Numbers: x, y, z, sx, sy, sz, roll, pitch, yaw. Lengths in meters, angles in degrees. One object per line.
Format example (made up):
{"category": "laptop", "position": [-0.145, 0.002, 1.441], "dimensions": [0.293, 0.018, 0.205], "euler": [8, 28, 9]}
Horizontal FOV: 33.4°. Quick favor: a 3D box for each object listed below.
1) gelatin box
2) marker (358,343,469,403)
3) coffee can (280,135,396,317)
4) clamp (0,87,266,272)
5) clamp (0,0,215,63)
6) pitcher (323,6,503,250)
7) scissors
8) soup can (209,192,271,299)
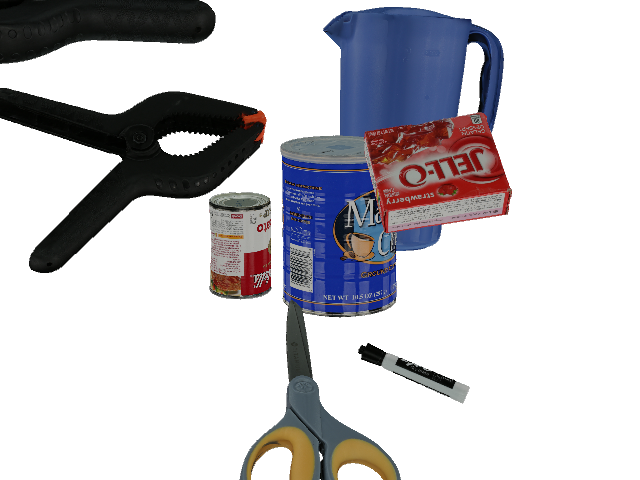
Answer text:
{"category": "gelatin box", "position": [0.080, -0.048, 0.738], "dimensions": [0.089, 0.073, 0.030], "euler": [-9, -36, -2]}
{"category": "marker", "position": [0.096, 0.137, 1.112], "dimensions": [0.121, 0.020, 0.020], "euler": [23, 5, 11]}
{"category": "coffee can", "position": [0.017, -0.015, 0.938], "dimensions": [0.103, 0.140, 0.103], "euler": [0, 15, 0]}
{"category": "clamp", "position": [-0.139, -0.057, 0.805], "dimensions": [0.209, 0.164, 0.036], "euler": [-8, -30, -15]}
{"category": "clamp", "position": [-0.161, -0.138, 0.623], "dimensions": [0.171, 0.039, 0.120], "euler": [-11, 31, -28]}
{"category": "pitcher", "position": [0.090, -0.117, 1.105], "dimensions": [0.149, 0.243, 0.144], "euler": [12, 15, 32]}
{"category": "scissors", "position": [0.007, 0.099, 0.629], "dimensions": [0.096, 0.016, 0.201], "euler": [12, 32, 6]}
{"category": "soup can", "position": [-0.087, 0.004, 1.155], "dimensions": [0.068, 0.102, 0.068], "euler": [1, 17, 0]}
